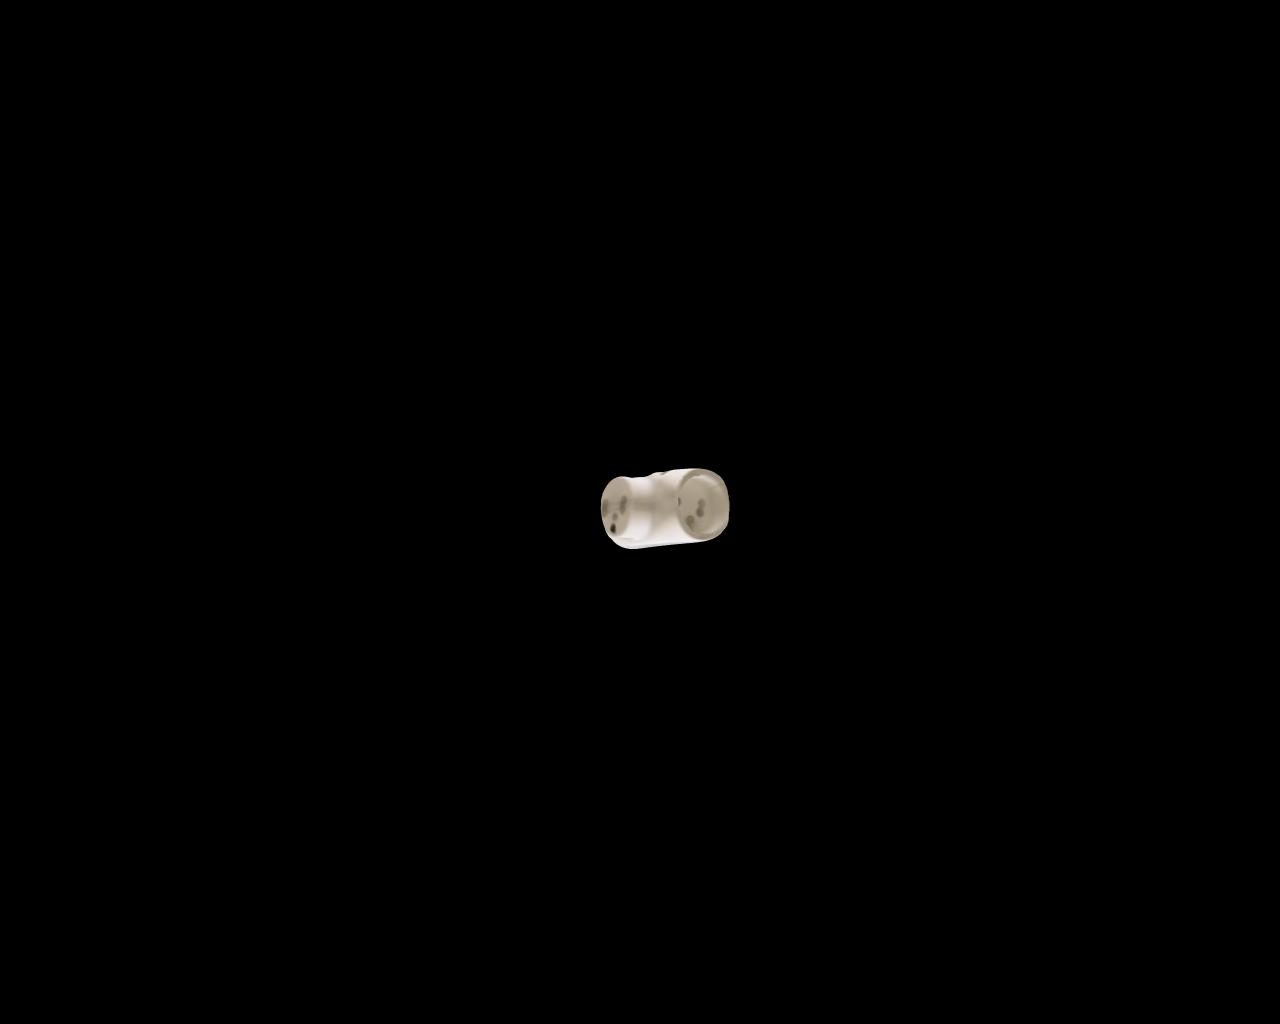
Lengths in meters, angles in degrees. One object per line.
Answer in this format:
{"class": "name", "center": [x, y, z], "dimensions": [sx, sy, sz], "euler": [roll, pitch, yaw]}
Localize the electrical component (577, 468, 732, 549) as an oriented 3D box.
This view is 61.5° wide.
{"class": "electrical component", "center": [0.001, -0.003, 0.650], "dimensions": [0.079, 0.044, 0.077], "euler": [5, -8, -35]}
